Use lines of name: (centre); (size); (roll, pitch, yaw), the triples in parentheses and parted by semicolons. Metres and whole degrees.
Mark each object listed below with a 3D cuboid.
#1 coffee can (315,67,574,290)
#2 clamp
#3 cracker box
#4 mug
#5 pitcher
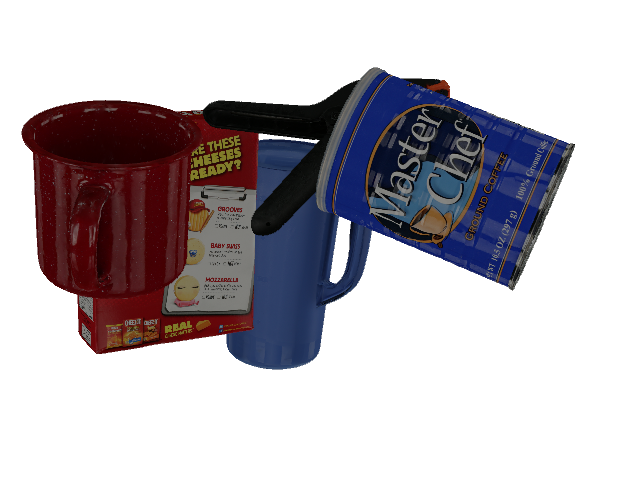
coffee can: (0.081, -0.041, 0.702); (0.140, 0.103, 0.102); (23, 5, 12)
clamp: (0.014, -0.083, 0.895); (0.210, 0.164, 0.036); (-14, -42, -3)
cracker box: (-0.146, -0.012, 1.009); (0.163, 0.214, 0.072); (-7, 18, -29)
mug: (-0.112, -0.016, 0.565); (0.093, 0.081, 0.117); (4, 27, -2)
pitcher: (-0.036, 0.017, 1.180); (0.144, 0.243, 0.149); (-2, 20, -18)
